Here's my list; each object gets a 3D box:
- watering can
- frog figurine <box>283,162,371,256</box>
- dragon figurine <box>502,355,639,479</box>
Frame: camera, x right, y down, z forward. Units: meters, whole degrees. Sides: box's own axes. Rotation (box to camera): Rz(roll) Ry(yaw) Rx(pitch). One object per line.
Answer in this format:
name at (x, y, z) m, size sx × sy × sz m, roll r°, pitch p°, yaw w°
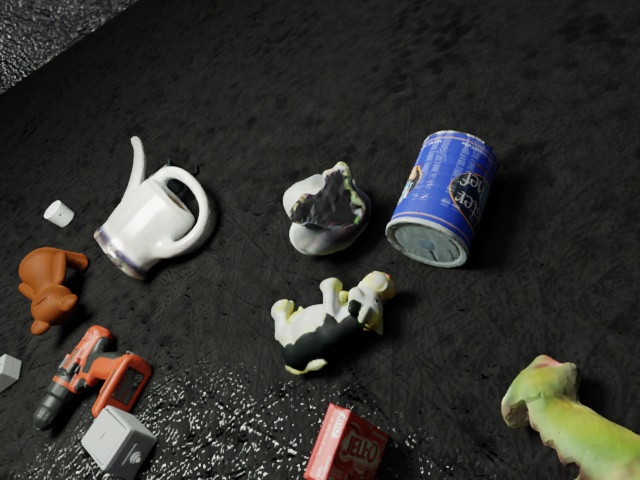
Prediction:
watering can at (-0.351, -0.064, 1.026) m, size 0.225 × 0.102 × 0.352 m, roll -47°, pitch 55°, yaw -5°
frog figurine at (0.002, -0.039, 0.777) m, size 0.139 × 0.122 × 0.158 m, roll -66°, pitch 9°, yaw -13°
dragon figurine at (0.233, 0.253, 0.354) m, size 0.239 × 0.121 × 0.421 m, roll -37°, pitch 36°, yaw 33°
